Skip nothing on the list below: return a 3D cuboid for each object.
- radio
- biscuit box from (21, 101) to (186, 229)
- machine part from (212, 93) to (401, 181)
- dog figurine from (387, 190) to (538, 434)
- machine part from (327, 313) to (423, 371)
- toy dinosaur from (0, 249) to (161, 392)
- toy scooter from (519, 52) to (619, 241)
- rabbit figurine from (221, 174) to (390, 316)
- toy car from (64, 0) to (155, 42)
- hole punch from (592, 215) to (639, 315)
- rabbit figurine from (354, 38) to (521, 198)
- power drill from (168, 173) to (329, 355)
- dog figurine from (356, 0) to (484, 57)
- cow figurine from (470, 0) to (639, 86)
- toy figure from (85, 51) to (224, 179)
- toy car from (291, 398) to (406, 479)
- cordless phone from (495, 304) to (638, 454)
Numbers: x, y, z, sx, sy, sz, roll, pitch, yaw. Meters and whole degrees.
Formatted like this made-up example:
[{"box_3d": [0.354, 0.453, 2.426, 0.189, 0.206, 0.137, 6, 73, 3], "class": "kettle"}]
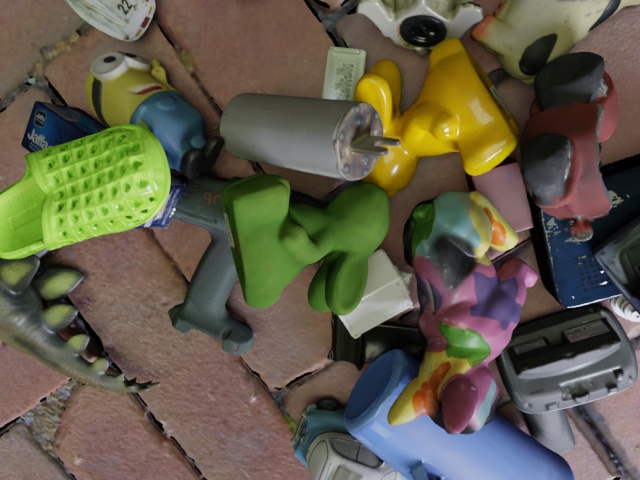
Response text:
[{"box_3d": [0.347, -0.023, 0.574, 0.230, 0.073, 0.131, -19, 99, 10], "class": "radio"}, {"box_3d": [-0.252, -0.088, 0.617, 0.203, 0.059, 0.062, 33, 106, 21], "class": "biscuit box"}, {"box_3d": [-0.023, -0.112, 0.564, 0.244, 0.079, 0.079, 16, 108, 39], "class": "machine part"}, {"box_3d": [0.128, 0.081, 0.537, 0.109, 0.219, 0.191, -12, 125, 46], "class": "dog figurine"}, {"box_3d": [0.080, 0.122, 0.663, 0.139, 0.039, 0.084, 6, 99, 8], "class": "machine part"}, {"box_3d": [-0.420, 0.067, 0.689, 0.198, 0.105, 0.471, -44, 99, 11], "class": "toy dinosaur"}, {"box_3d": [0.239, -0.079, 0.506, 0.075, 0.184, 0.135, -4, 136, 41], "class": "toy scooter"}, {"box_3d": [-0.001, -0.002, 0.544, 0.170, 0.121, 0.159, -13, 90, -14], "class": "rabbit figurine"}, {"box_3d": [-0.278, -0.303, 0.604, 0.202, 0.056, 0.073, 36, 105, -2], "class": "toy car"}, {"box_3d": [0.344, 0.028, 0.514, 0.142, 0.092, 0.115, -41, 126, 13], "class": "hole punch"}, {"box_3d": [0.102, -0.115, 0.568, 0.173, 0.122, 0.162, -36, 103, 33], "class": "rabbit figurine"}, {"box_3d": [-0.087, 0.029, 0.643, 0.232, 0.086, 0.207, 20, 109, 5], "class": "power drill"}, {"box_3d": [0.116, -0.308, 0.540, 0.121, 0.172, 0.190, 14, 70, 0], "class": "dog figurine"}, {"box_3d": [0.259, -0.240, 0.528, 0.127, 0.085, 0.195, 41, 108, -5], "class": "cow figurine"}, {"box_3d": [-0.192, -0.136, 0.600, 0.180, 0.082, 0.089, 44, 113, 11], "class": "toy figure"}, {"box_3d": [0.042, 0.273, 0.671, 0.162, 0.103, 0.109, 23, 104, 0], "class": "toy car"}, {"box_3d": [0.300, 0.178, 0.634, 0.147, 0.089, 0.184, -21, 111, 11], "class": "cordless phone"}]
